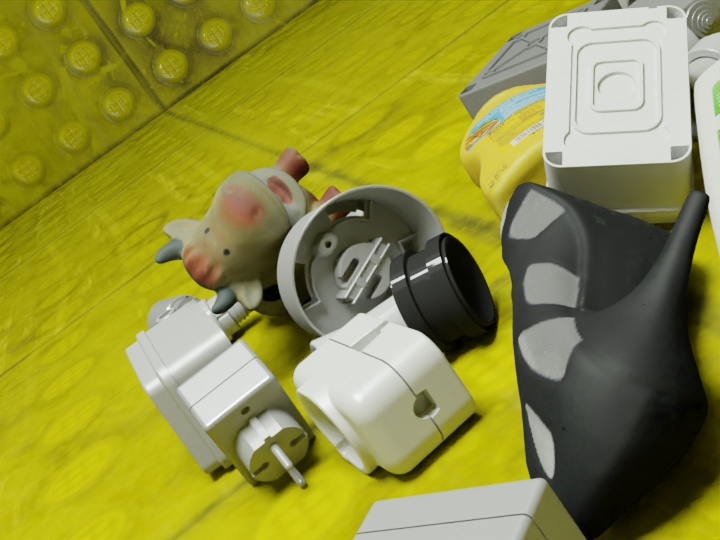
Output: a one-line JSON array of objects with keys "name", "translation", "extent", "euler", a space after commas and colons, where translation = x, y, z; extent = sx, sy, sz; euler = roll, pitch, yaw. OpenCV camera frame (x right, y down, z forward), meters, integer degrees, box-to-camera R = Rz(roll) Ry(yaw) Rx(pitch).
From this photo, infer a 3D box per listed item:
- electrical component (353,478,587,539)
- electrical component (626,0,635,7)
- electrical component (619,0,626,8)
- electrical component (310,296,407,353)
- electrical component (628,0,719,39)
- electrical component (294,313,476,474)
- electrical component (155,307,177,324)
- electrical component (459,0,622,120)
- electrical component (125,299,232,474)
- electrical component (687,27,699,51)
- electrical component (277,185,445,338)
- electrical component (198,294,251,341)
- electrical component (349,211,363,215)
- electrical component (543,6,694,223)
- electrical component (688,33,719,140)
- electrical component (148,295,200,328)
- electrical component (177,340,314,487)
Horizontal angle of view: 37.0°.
[{"name": "electrical component", "translation": [0.032, 0.122, 0.386], "extent": [0.083, 0.047, 0.075], "euler": [-19, 24, 40]}, {"name": "electrical component", "translation": [0.251, -0.216, 0.854], "extent": [0.065, 0.044, 0.044], "euler": [-31, 18, -3]}, {"name": "electrical component", "translation": [0.232, -0.236, 0.926], "extent": [0.040, 0.046, 0.040], "euler": [-31, 19, 12]}, {"name": "electrical component", "translation": [0.009, 0.043, 0.632], "extent": [0.065, 0.044, 0.044], "euler": [-34, 18, -12]}, {"name": "electrical component", "translation": [0.240, -0.184, 0.781], "extent": [0.100, 0.048, 0.100], "euler": [-38, 19, -10]}, {"name": "electrical component", "translation": [0.007, 0.065, 0.558], "extent": [0.059, 0.053, 0.095], "euler": [-40, 19, -15]}, {"name": "electrical component", "translation": [-0.126, 0.056, 0.796], "extent": [0.048, 0.062, 0.048], "euler": [-31, 19, 12]}, {"name": "electrical component", "translation": [0.152, -0.157, 0.853], "extent": [0.109, 0.056, 0.108], "euler": [-15, 27, 46]}, {"name": "electrical component", "translation": [-0.103, 0.073, 0.691], "extent": [0.057, 0.078, 0.113], "euler": [-35, 18, -10]}, {"name": "electrical component", "translation": [0.200, -0.134, 0.720], "extent": [0.047, 0.055, 0.055], "euler": [-33, 18, -7]}, {"name": "electrical component", "translation": [0.000, 0.000, 0.665], "extent": [0.099, 0.099, 0.064], "euler": [-42, 13, -20]}, {"name": "electrical component", "translation": [-0.113, 0.039, 0.851], "extent": [0.078, 0.040, 0.040], "euler": [-36, 18, -3]}, {"name": "electrical component", "translation": [0.009, -0.039, 0.828], "extent": [0.045, 0.045, 0.055], "euler": [-40, 19, -14]}, {"name": "electrical component", "translation": [0.143, -0.084, 0.596], "extent": [0.078, 0.057, 0.113], "euler": [-1, 57, 16]}, {"name": "electrical component", "translation": [0.213, -0.113, 0.659], "extent": [0.055, 0.045, 0.045], "euler": [-44, 20, -26]}, {"name": "electrical component", "translation": [-0.146, 0.041, 0.905], "extent": [0.078, 0.040, 0.040], "euler": [-13, 28, 48]}, {"name": "electrical component", "translation": [-0.054, 0.090, 0.597], "extent": [0.047, 0.065, 0.077], "euler": [-38, 47, -10]}]
